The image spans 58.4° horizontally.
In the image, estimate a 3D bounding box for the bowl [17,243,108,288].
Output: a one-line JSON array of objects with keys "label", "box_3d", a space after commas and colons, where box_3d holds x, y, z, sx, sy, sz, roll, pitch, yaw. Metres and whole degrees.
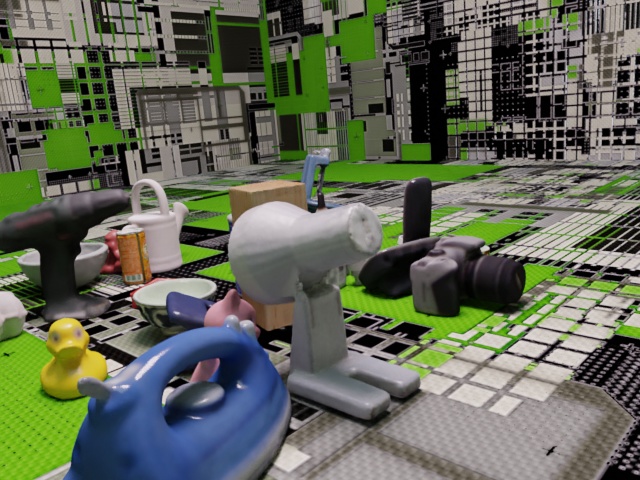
[{"label": "bowl", "box_3d": [-0.507, 0.058, 1.146, 0.167, 0.075, 0.167, -4, 13, 1]}]

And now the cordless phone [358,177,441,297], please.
[{"label": "cordless phone", "box_3d": [0.135, -0.009, 0.961, 0.148, 0.185, 0.093, -13, 16, -33]}]

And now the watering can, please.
[{"label": "watering can", "box_3d": [-0.356, -0.036, 1.233, 0.100, 0.194, 0.173, -2, 13, 10]}]

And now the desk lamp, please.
[{"label": "desk lamp", "box_3d": [0.003, 0.061, 0.644, 0.202, 0.214, 0.118, 7, 18, 41]}]

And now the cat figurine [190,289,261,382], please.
[{"label": "cat figurine", "box_3d": [-0.109, 0.116, 0.658, 0.067, 0.118, 0.128, -1, 14, 16]}]

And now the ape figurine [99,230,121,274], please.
[{"label": "ape figurine", "box_3d": [-0.439, 0.024, 1.231, 0.076, 0.092, 0.077, -14, 16, -35]}]

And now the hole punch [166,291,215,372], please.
[{"label": "hole punch", "box_3d": [-0.151, 0.111, 0.756, 0.101, 0.091, 0.108, -8, 14, -15]}]

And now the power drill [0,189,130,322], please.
[{"label": "power drill", "box_3d": [-0.419, 0.025, 0.962, 0.229, 0.208, 0.075, -5, 13, -1]}]

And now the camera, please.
[{"label": "camera", "box_3d": [0.226, 0.050, 0.862, 0.136, 0.101, 0.144, 7, 18, 42]}]

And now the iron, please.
[{"label": "iron", "box_3d": [-0.106, 0.139, 0.509, 0.118, 0.141, 0.259, 2, 15, 29]}]

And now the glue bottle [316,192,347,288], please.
[{"label": "glue bottle", "box_3d": [0.009, 0.004, 0.979, 0.037, 0.173, 0.078, 5, 16, 36]}]

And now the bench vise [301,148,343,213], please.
[{"label": "bench vise", "box_3d": [-0.025, -0.091, 1.296, 0.208, 0.220, 0.121, -16, 17, -40]}]

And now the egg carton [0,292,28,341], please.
[{"label": "egg carton", "box_3d": [-0.540, 0.124, 0.885, 0.150, 0.069, 0.107, -2, 13, 12]}]

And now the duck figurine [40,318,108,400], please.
[{"label": "duck figurine", "box_3d": [-0.310, 0.138, 0.710, 0.078, 0.086, 0.104, -11, 14, -25]}]
